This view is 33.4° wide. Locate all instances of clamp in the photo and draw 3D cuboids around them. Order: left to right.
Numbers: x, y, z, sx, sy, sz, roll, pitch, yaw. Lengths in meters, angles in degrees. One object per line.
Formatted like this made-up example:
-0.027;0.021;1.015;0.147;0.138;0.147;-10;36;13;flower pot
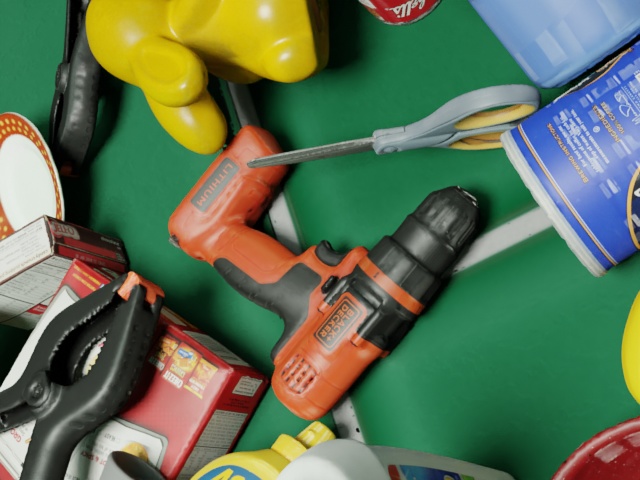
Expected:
-0.185;0.107;0.717;0.165;0.036;0.210;30;85;43;clamp
-0.191;-0.134;0.858;0.120;0.039;0.171;-162;78;-70;clamp

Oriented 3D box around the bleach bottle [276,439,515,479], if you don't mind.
0.043;0.158;0.543;0.068;0.250;0.102;-20;67;23;bleach bottle

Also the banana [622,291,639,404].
0.231;0.022;0.609;0.070;0.037;0.198;36;96;12;banana

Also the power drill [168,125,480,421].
-0.005;0.001;0.732;0.184;0.057;0.188;-50;57;4;power drill

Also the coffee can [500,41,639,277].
0.190;-0.059;0.613;0.140;0.102;0.103;-35;61;16;coffee can

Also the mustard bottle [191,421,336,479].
-0.056;0.191;0.666;0.096;0.058;0.191;29;68;34;mustard bottle

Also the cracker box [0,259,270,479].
-0.156;0.146;0.762;0.164;0.072;0.214;30;92;28;cracker box

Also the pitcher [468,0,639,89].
0.102;-0.210;0.642;0.149;0.144;0.243;-35;91;32;pitcher

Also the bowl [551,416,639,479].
0.197;0.175;0.568;0.162;0.055;0.162;-9;71;27;bowl

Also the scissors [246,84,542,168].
0.052;-0.070;0.672;0.201;0.096;0.016;-5;75;-2;scissors

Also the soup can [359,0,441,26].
0.040;-0.201;0.740;0.069;0.102;0.068;-9;71;27;soup can

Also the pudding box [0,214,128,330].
-0.220;0.027;0.825;0.114;0.089;0.039;-29;65;20;pudding box
